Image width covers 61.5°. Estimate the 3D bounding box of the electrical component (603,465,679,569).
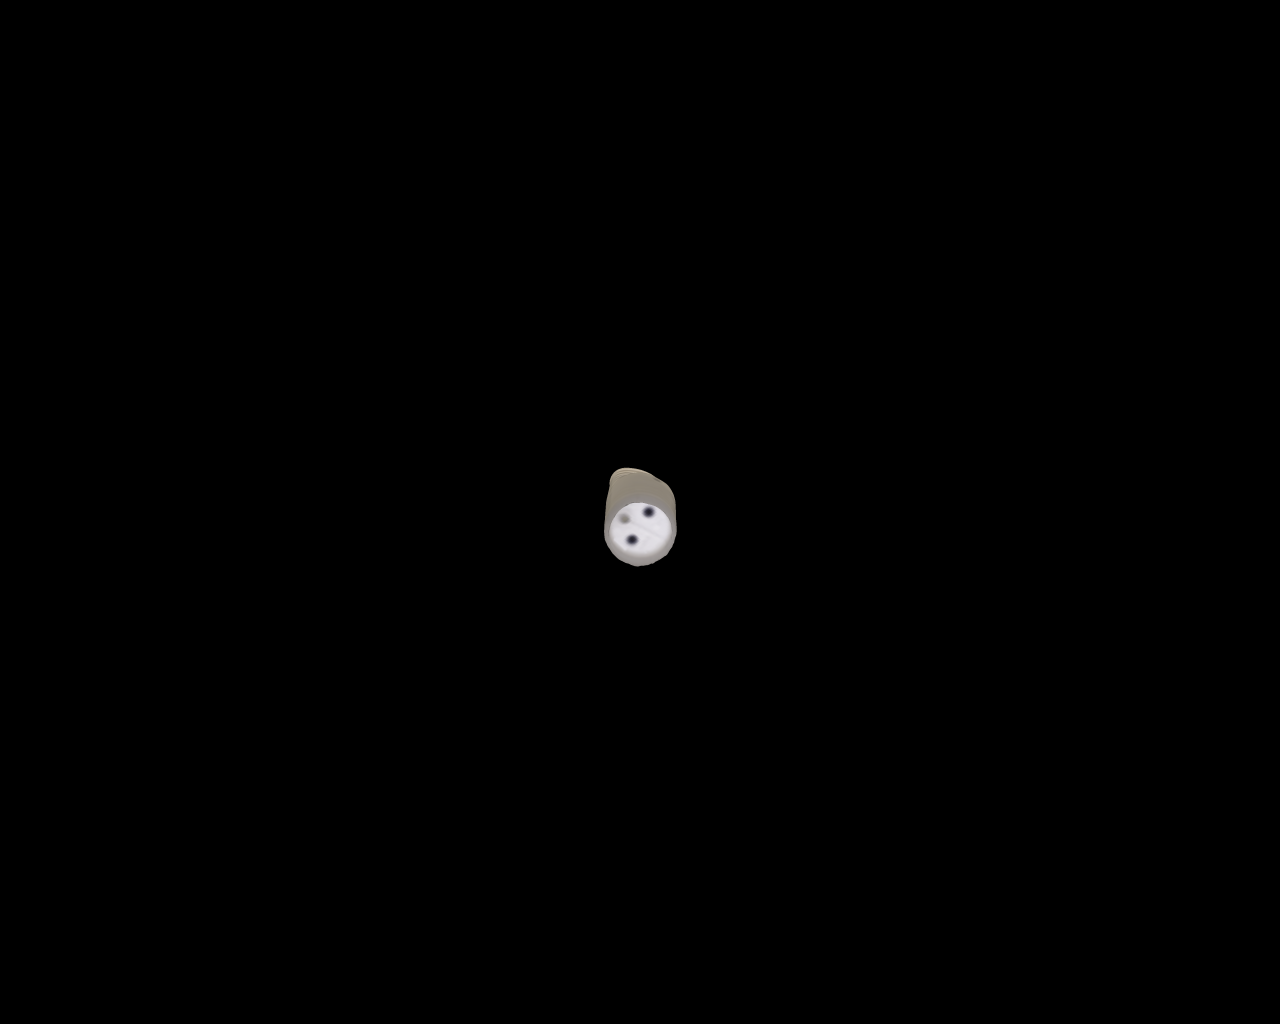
[{"bbox_3d":[0.001,-0.003,0.650,0.043,0.043,0.081,0,23,0],"label":"electrical component"}]
